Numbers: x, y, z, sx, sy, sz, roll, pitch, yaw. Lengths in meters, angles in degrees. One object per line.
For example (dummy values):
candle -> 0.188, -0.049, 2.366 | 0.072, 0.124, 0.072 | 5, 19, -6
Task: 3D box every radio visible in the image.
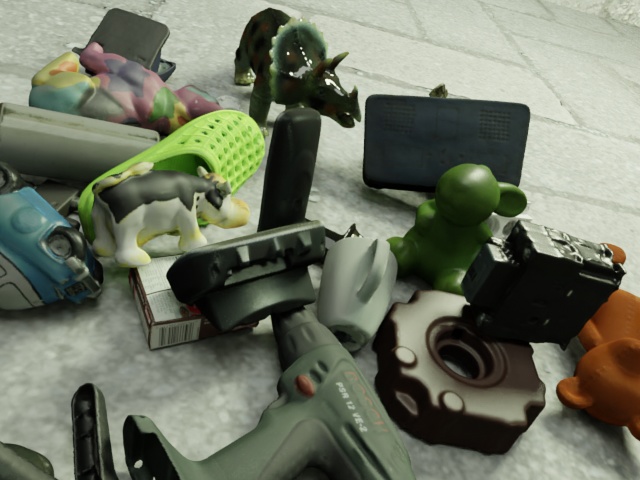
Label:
radio -> 0.175, -0.134, 0.777 | 0.230, 0.131, 0.073 | 5, -3, 7

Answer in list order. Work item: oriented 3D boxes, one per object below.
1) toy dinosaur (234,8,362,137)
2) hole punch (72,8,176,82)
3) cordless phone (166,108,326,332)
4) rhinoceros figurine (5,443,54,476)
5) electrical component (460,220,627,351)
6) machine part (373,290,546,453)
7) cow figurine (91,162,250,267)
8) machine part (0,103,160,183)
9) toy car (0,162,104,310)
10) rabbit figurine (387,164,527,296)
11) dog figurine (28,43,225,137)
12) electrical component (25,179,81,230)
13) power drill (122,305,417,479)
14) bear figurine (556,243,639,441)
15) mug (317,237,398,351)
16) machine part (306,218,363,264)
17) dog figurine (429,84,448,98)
toy dinosaur -> -0.071, -0.300, 0.870 | 0.131, 0.192, 0.405 | -2, 44, -27
hole punch -> -0.303, -0.287, 0.861 | 0.142, 0.092, 0.116 | 22, 68, 1
cordless phone -> -0.057, -0.024, 0.479 | 0.146, 0.184, 0.089 | -13, 36, -37
rhinoceros figurine -> -0.274, 0.146, 0.342 | 0.190, 0.073, 0.112 | 16, 39, -3
electrical component -> 0.214, 0.046, 0.542 | 0.134, 0.114, 0.058 | 13, 33, -11
machine part -> 0.140, 0.126, 0.548 | 0.179, 0.056, 0.179 | 12, 38, -10
cow figurine -> -0.148, -0.040, 0.553 | 0.167, 0.098, 0.068 | -21, 31, -41
machine part -> -0.278, -0.105, 0.625 | 0.243, 0.079, 0.079 | 5, 39, -29
toy car -> -0.284, 0.010, 0.494 | 0.162, 0.109, 0.103 | 42, 66, 10
rabbit figurine -> 0.170, -0.020, 0.620 | 0.159, 0.170, 0.121 | -33, 62, -25
dog figurine -> -0.235, -0.165, 0.711 | 0.219, 0.108, 0.191 | 22, 37, 0
electrical component -> -0.301, -0.039, 0.596 | 0.094, 0.021, 0.063 | 20, 39, 1
power drill -> -0.047, 0.147, 0.438 | 0.207, 0.086, 0.232 | -8, 43, -39
bear figurine -> 0.334, 0.109, 0.592 | 0.120, 0.131, 0.196 | 25, 32, 17
mug -> 0.042, 0.055, 0.560 | 0.081, 0.109, 0.107 | 27, 48, -12
machine part -> -0.001, -0.002, 0.662 | 0.139, 0.039, 0.084 | 25, 47, 5
dog figurine -> 0.211, -0.142, 0.893 | 0.190, 0.121, 0.172 | 54, 18, 0
